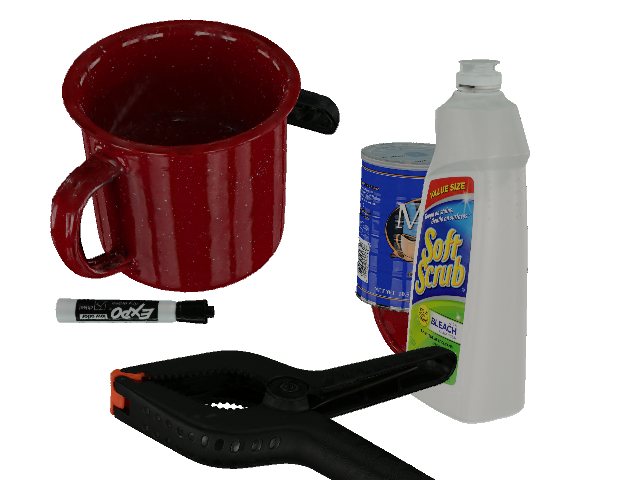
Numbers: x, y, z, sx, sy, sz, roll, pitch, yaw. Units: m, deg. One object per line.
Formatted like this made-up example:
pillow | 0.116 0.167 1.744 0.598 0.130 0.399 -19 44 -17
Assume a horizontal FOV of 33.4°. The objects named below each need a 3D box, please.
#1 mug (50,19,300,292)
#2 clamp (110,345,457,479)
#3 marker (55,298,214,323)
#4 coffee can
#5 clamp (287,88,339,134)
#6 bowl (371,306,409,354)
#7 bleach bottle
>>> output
mug | -0.062 -0.026 0.437 0.093 0.081 0.117 26 48 24
clamp | -0.013 0.094 0.612 0.210 0.036 0.164 9 24 7
marker | -0.142 0.054 0.823 0.121 0.020 0.020 0 0 3
coffee can | 0.087 -0.015 1.006 0.103 0.140 0.103 2 15 -1
clamp | -0.058 -0.099 0.712 0.120 0.039 0.171 -15 46 -2
bowl | 0.128 0.059 1.198 0.055 0.162 0.161 -12 -8 43
bleach bottle | 0.105 -0.003 0.765 0.068 0.251 0.103 -8 17 -27
